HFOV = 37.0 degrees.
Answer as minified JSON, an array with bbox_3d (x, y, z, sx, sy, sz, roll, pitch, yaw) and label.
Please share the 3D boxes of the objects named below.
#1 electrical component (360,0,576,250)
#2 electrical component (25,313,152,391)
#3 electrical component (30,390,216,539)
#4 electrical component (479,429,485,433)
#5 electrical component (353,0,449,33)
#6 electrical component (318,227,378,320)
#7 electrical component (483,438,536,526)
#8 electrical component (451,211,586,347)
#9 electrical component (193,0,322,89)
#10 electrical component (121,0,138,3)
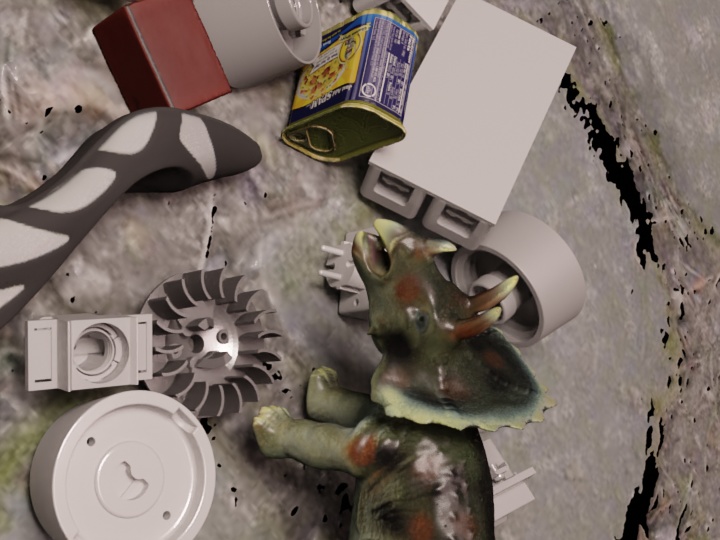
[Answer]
[{"bbox_3d":[0.086,-0.120,0.867,0.105,0.060,0.186,27,64,1],"label":"electrical component"},{"bbox_3d":[-0.172,0.049,0.664,0.081,0.064,0.042,-1,92,-39],"label":"electrical component"},{"bbox_3d":[-0.152,0.130,0.672,0.108,0.060,0.108,6,80,-38],"label":"electrical component"},{"bbox_3d":[0.099,0.114,0.887,0.078,0.040,0.040,1,83,-38],"label":"electrical component"},{"bbox_3d":[0.041,-0.291,0.883,0.105,0.060,0.186,41,61,-27],"label":"electrical component"},{"bbox_3d":[0.000,0.000,0.819,0.077,0.047,0.065,14,75,-36],"label":"electrical component"},{"bbox_3d":[0.067,0.180,0.833,0.121,0.078,0.063,-16,65,-39],"label":"electrical component"},{"bbox_3d":[0.123,0.013,0.880,0.060,0.108,0.108,-35,106,-30],"label":"electrical component"},{"bbox_3d":[-0.071,-0.185,0.775,0.099,0.064,0.099,-11,90,-68],"label":"electrical component"},{"bbox_3d":[-0.162,-0.219,0.701,0.051,0.080,0.080,5,81,-33],"label":"electrical component"}]
